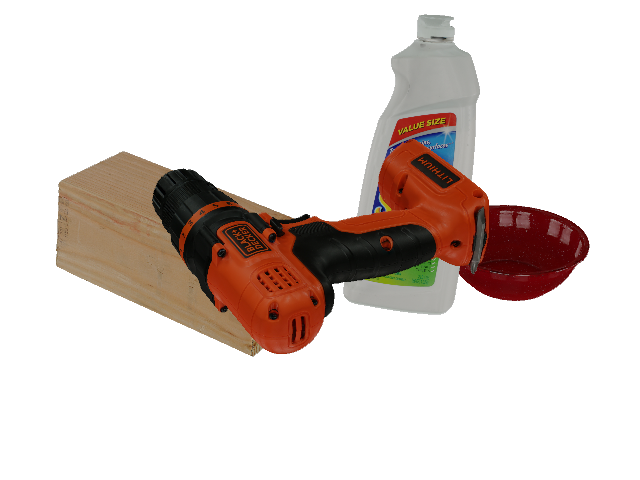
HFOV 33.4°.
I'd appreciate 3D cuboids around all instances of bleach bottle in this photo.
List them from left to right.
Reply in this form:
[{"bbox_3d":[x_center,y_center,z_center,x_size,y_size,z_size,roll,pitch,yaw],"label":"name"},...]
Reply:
[{"bbox_3d":[0.080,-0.066,0.917,0.103,0.251,0.068,8,18,13],"label":"bleach bottle"}]

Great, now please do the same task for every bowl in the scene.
[{"bbox_3d":[0.209,0.020,1.169,0.162,0.055,0.162,0,29,0],"label":"bowl"}]

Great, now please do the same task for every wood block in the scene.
[{"bbox_3d":[-0.117,0.007,0.917,0.206,0.090,0.090,22,31,22],"label":"wood block"}]

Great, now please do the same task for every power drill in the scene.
[{"bbox_3d":[0.000,-0.011,0.698,0.187,0.057,0.185,-18,40,-23],"label":"power drill"}]
